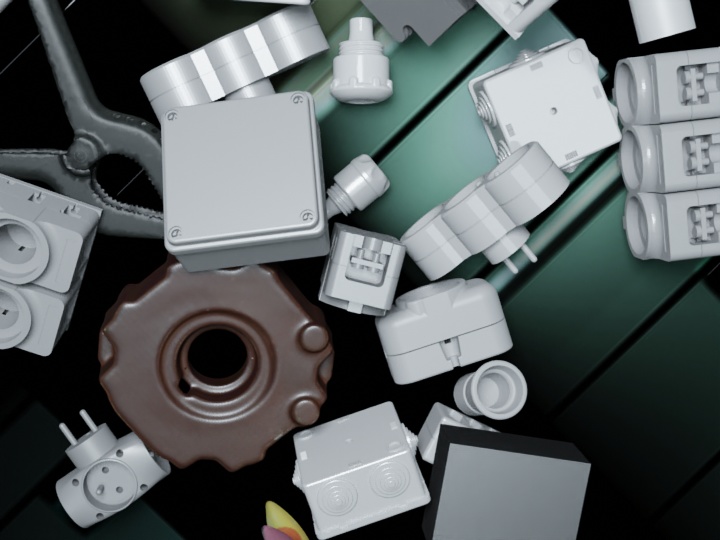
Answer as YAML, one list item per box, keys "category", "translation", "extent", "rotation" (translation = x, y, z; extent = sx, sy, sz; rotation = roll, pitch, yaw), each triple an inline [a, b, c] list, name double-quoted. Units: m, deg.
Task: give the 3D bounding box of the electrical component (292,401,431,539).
- category: "electrical component"
  translation: [-0.002, 0.149, 0.819]
  extent: [0.100, 0.099, 0.048]
  rotation: [-19, 110, -2]

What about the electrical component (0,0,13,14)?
- category: "electrical component"
  translation: [-0.293, -0.189, 0.784]
  extent: [0.081, 0.043, 0.043]
  rotation: [-45, 98, 2]

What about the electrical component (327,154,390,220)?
- category: "electrical component"
  translation: [-0.009, -0.059, 0.825]
  extent: [0.061, 0.035, 0.035]
  rotation: [-40, 98, 3]

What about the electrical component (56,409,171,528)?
- category: "electrical component"
  translation: [-0.200, 0.145, 0.829]
  extent: [0.077, 0.044, 0.079]
  rotation: [-33, 97, 0]

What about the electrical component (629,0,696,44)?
- category: "electrical component"
  translation: [0.225, -0.218, 0.820]
  extent: [0.043, 0.043, 0.081]
  rotation: [-16, 97, -2]

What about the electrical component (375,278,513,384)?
- category: "electrical component"
  translation: [0.063, 0.043, 0.832]
  extent: [0.095, 0.053, 0.059]
  rotation: [-18, 98, -2]

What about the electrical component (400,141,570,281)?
- category: "electrical component"
  translation: [0.101, -0.029, 0.802]
  extent: [0.138, 0.052, 0.073]
  rotation: [-35, 100, 37]

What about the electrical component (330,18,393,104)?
- category: "electrical component"
  translation: [0.001, -0.158, 0.810]
  extent: [0.048, 0.048, 0.062]
  rotation: [0, 90, -4]

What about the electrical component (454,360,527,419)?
- category: "electrical component"
  translation: [0.098, 0.095, 0.835]
  extent: [0.044, 0.065, 0.044]
  rotation: [2, 80, -12]

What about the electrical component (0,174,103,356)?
- category: "electrical component"
  translation: [-0.297, -0.019, 0.780]
  extent: [0.186, 0.060, 0.105]
  rotation: [19, 112, -6]

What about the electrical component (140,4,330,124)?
- category: "electrical component"
  translation: [-0.085, -0.137, 0.801]
  extent: [0.138, 0.052, 0.073]
  rotation: [-25, 98, -1]

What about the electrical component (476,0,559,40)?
- category: "electrical component"
  translation: [0.130, -0.263, 0.750]
  extent: [0.105, 0.060, 0.186]
  rotation: [44, 57, -8]

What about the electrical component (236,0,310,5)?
- category: "electrical component"
  translation: [-0.079, -0.221, 0.770]
  extent: [0.100, 0.099, 0.048]
  rotation: [3, 109, -5]

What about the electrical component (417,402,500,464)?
- category: "electrical component"
  translation: [0.082, 0.160, 0.851]
  extent: [0.083, 0.047, 0.075]
  rotation: [26, 95, -7]

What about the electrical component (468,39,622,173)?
- category: "electrical component"
  translation: [0.142, -0.121, 0.822]
  extent: [0.100, 0.048, 0.099]
  rotation: [-24, 99, -2]

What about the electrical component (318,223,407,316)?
- category: "electrical component"
  translation: [0.000, 0.000, 0.805]
  extent: [0.050, 0.089, 0.055]
  rotation: [14, 95, -6]

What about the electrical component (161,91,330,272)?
- category: "electrical component"
  translation: [-0.080, -0.062, 0.754]
  extent: [0.109, 0.056, 0.108]
  rotation: [-7, 69, 4]

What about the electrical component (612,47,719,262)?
- category: "electrical component"
  translation: [0.235, -0.087, 0.812]
  extent: [0.062, 0.089, 0.150]
  rotation: [-7, 97, -3]
